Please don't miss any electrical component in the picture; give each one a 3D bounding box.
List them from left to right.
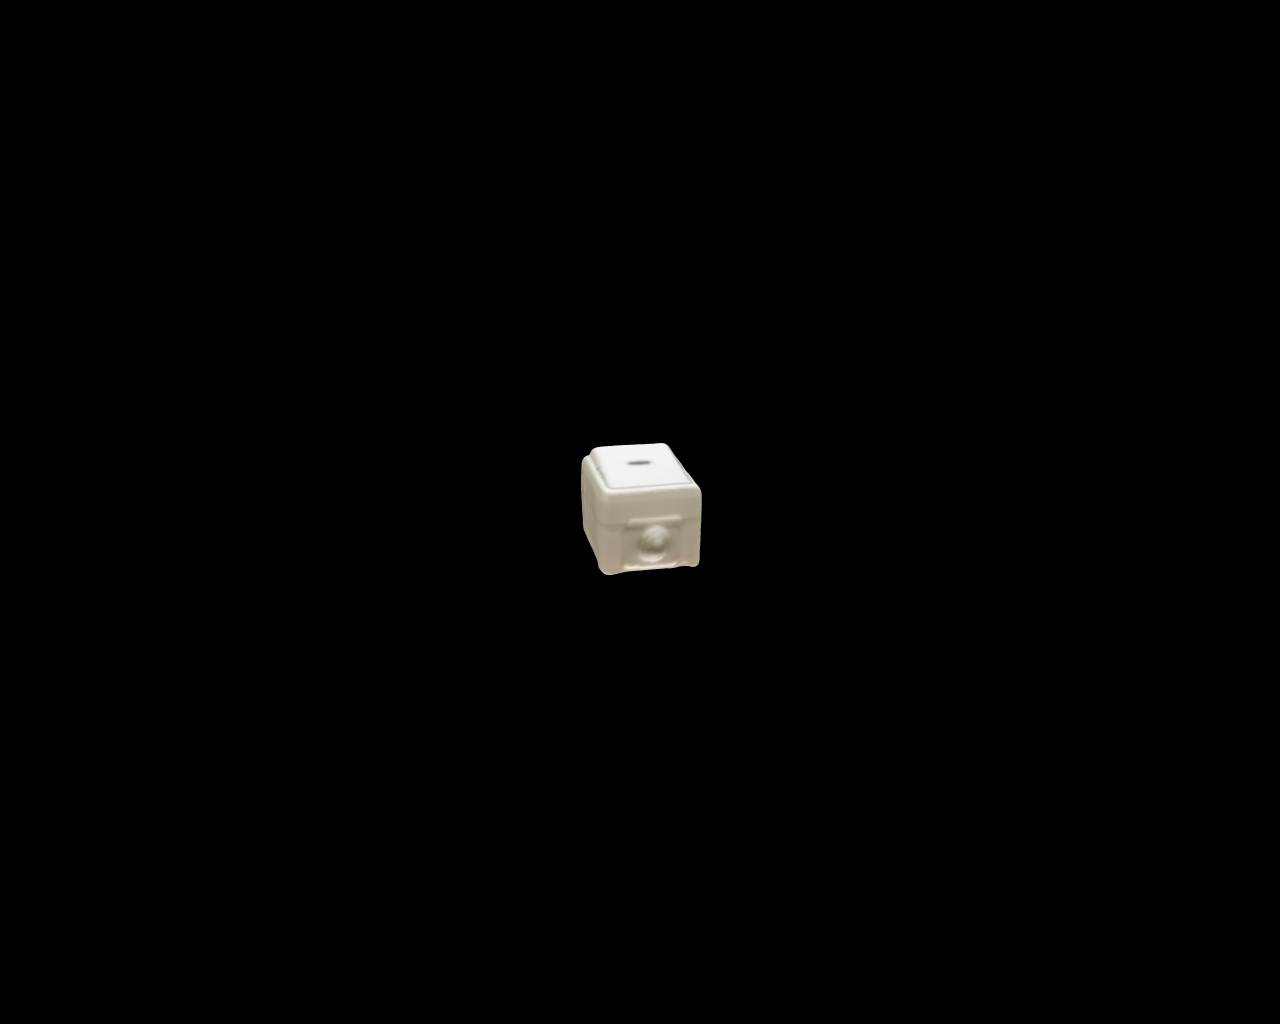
[{"bbox_3d":[0.001,-0.003,0.650,0.062,0.061,0.096,-4,21,-11],"label":"electrical component"}]
